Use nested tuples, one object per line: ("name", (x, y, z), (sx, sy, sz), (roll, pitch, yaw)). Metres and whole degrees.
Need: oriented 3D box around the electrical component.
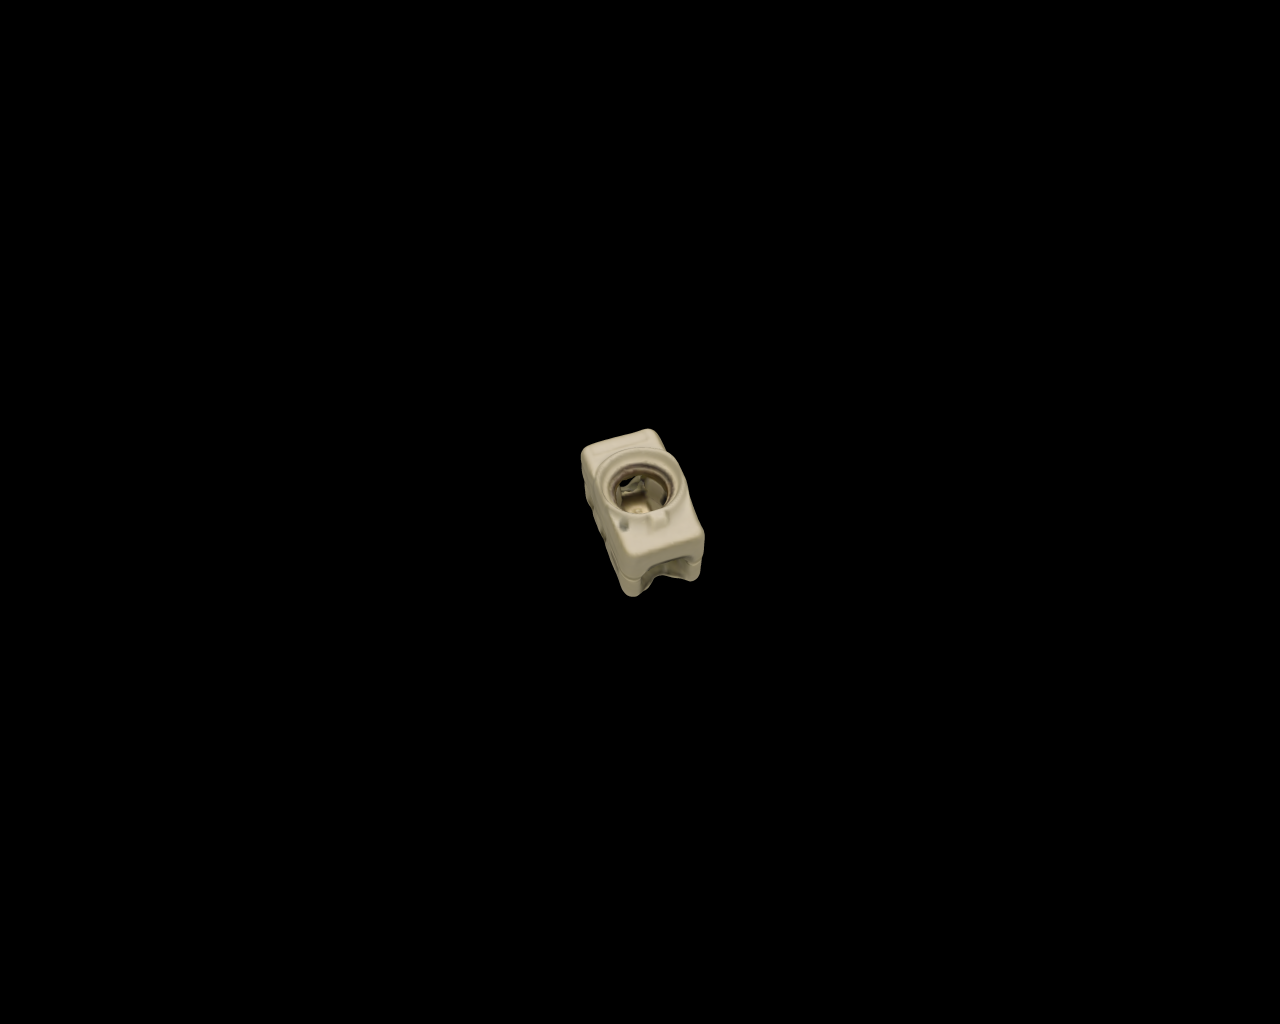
("electrical component", (0.001, -0.003, 0.650), (0.050, 0.090, 0.055), (-15, -36, -11))
